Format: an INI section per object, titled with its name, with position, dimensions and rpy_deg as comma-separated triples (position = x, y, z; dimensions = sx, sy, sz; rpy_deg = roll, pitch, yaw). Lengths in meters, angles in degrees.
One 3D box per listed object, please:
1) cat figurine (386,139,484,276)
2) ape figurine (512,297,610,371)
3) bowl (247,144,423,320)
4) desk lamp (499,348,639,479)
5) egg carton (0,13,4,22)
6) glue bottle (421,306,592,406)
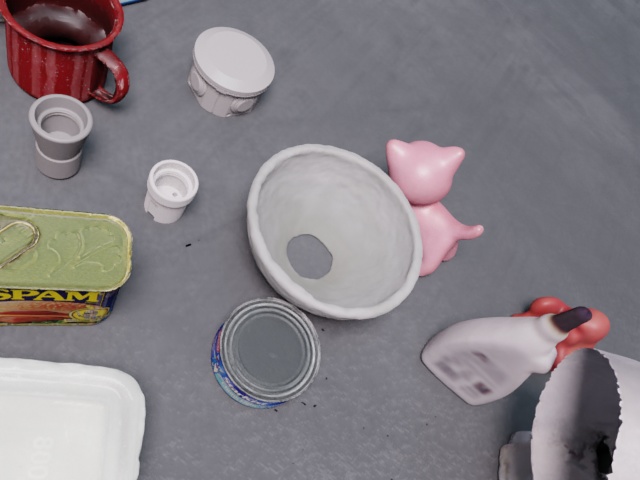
[cat figurine]
position = 0.107, -0.042, 0.566
dimensions = 0.067, 0.117, 0.128
rpy_deg = -35, 83, -36
[ape figurine]
position = 0.252, 0.093, 0.585
dimensions = 0.076, 0.092, 0.078
rpy_deg = 28, 55, -12
[bowl]
position = 0.005, 0.002, 0.516
dimensions = 0.168, 0.074, 0.167
rpy_deg = 12, 60, -21
[desk lamp]
position = 0.236, 0.183, 0.453
dimensions = 0.203, 0.213, 0.118
rpy_deg = 25, 56, -14
[egg carton]
position = -0.326, -0.242, 0.478
dimensions = 0.151, 0.069, 0.107
rpy_deg = -1, 65, -28
[glue bottle]
position = 0.162, 0.091, 0.489
dimensions = 0.078, 0.173, 0.037
rpy_deg = 43, 54, 0
